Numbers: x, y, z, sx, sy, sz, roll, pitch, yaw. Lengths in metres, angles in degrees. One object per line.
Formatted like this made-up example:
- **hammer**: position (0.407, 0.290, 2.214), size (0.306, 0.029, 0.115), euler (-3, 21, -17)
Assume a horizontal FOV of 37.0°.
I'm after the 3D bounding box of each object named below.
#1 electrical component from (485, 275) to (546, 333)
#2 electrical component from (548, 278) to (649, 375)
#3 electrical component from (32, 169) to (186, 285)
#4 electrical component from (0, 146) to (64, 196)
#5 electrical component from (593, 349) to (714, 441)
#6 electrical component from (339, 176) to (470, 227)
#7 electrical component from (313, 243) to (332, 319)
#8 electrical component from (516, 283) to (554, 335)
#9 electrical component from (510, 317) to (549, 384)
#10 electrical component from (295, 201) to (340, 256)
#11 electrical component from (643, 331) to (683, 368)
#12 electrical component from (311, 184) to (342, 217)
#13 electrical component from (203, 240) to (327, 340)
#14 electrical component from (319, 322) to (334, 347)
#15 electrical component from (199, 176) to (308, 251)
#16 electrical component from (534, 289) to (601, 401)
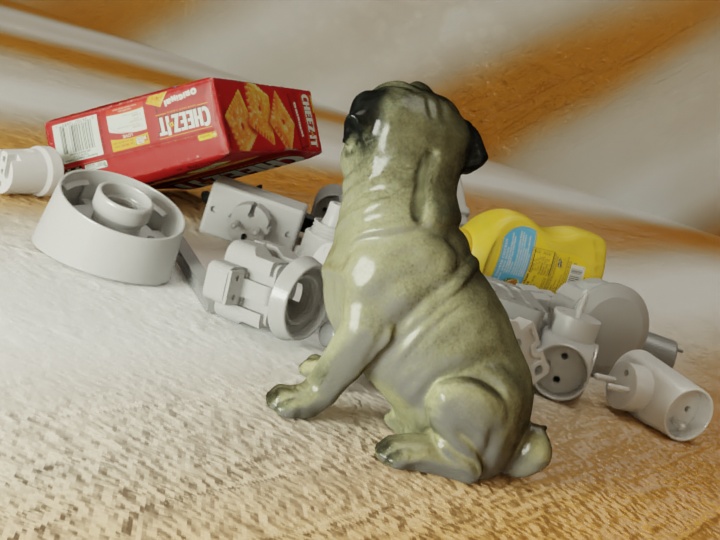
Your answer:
- **electrical component**: position (0.078, 0.034, 0.834), size (0.113, 0.057, 0.078), euler (18, 12, -7)
- **electrical component**: position (0.204, 0.047, 0.927), size (0.080, 0.080, 0.051), euler (14, 7, -24)
- **electrical component**: position (-0.173, -0.025, 0.747), size (0.099, 0.064, 0.099), euler (22, 24, -10)
- **electrical component**: position (-0.263, -0.078, 0.846), size (0.040, 0.040, 0.046), euler (27, 20, 32)
- **electrical component**: position (0.216, 0.092, 0.825), size (0.079, 0.043, 0.077), euler (14, 13, -24)
- **electrical component**: position (0.044, -0.058, 1.070), size (0.113, 0.057, 0.078), euler (-21, -17, 38)
- **electrical component**: position (-0.006, 0.019, 0.777), size (0.074, 0.052, 0.138), euler (12, 14, -32)
- **electrical component**: position (0.174, 0.039, 0.996), size (0.055, 0.048, 0.066), euler (7, 15, -19)
- **electrical component**: position (0.097, 0.057, 0.764), size (0.048, 0.066, 0.055), euler (-34, 29, -23)
- **electrical component**: position (-0.027, -0.028, 0.938), size (0.048, 0.062, 0.048), euler (18, 12, -4)
- **electrical component**: position (0.250, 0.073, 0.975), size (0.078, 0.040, 0.040), euler (20, 12, 3)
- **electrical component**: position (-0.011, -0.059, 1.145), size (0.079, 0.044, 0.077), euler (18, 12, -5)
- **electrical component**: position (-0.056, 0.013, 0.710), size (0.057, 0.058, 0.078), euler (19, 11, 31)
- **electrical component**: position (0.002, 0.045, 0.706), size (0.062, 0.048, 0.048), euler (3, 0, 36)
- **electrical component**: position (-0.095, -0.042, 0.932), size (0.083, 0.047, 0.075), euler (19, 14, -1)
- **electrical component**: position (0.161, 0.053, 0.824), size (0.044, 0.079, 0.077), euler (19, 11, 9)
